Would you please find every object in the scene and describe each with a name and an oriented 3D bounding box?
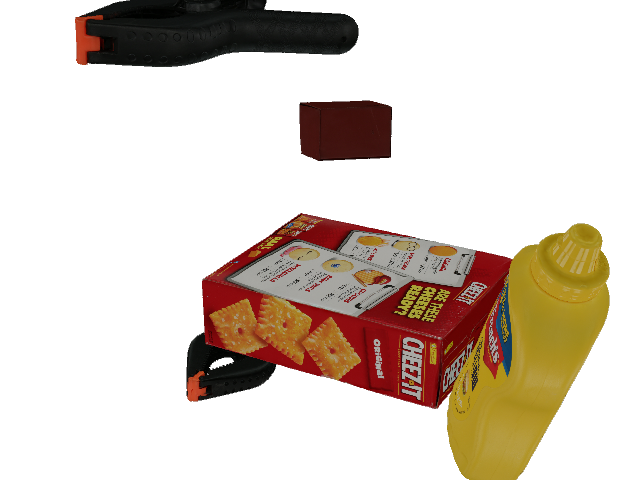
[{"bbox_3d":[-0.075,-0.137,0.670,0.171,0.039,0.120,-7,21,-26],"label":"clamp"},{"bbox_3d":[-0.067,0.112,1.134,0.165,0.036,0.209,15,29,18],"label":"clamp"},{"bbox_3d":[0.125,0.060,0.630,0.058,0.096,0.192,14,-42,0],"label":"mustard bottle"},{"bbox_3d":[0.034,0.053,0.895,0.214,0.072,0.163,13,27,26],"label":"cracker box"},{"bbox_3d":[0.024,-0.107,1.035,0.078,0.051,0.053,-4,15,-21],"label":"foam brick"}]
